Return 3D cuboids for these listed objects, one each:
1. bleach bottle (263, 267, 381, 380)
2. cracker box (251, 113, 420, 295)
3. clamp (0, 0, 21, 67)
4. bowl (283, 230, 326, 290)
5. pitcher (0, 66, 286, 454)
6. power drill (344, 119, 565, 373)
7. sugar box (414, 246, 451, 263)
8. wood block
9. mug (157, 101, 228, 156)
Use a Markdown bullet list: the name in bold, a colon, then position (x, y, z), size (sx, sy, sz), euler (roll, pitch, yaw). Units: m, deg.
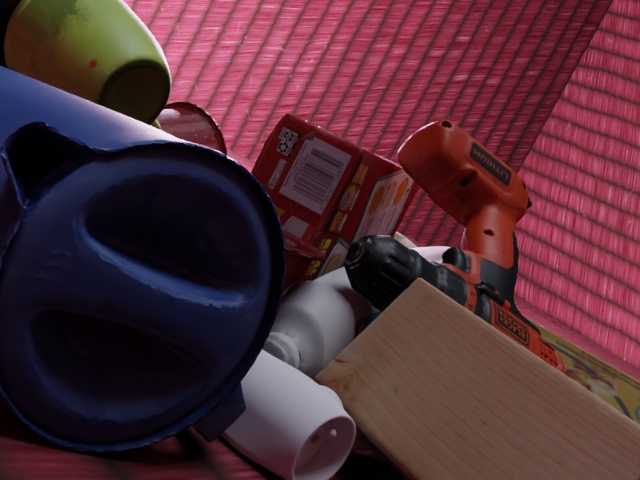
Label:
- **bleach bottle**: position (0.009, 0.069, 0.716), size (0.068, 0.103, 0.250), euler (28, 13, 16)
- **cracker box**: position (-0.005, 0.001, 0.818), size (0.072, 0.164, 0.213), euler (28, 6, 16)
- **clamp**: position (-0.232, -0.124, 0.792), size (0.164, 0.210, 0.036), euler (18, 35, -26)
- **bowl**: position (-0.080, 0.001, 0.643), size (0.162, 0.055, 0.162), euler (25, 3, -2)
- **pitcher**: position (-0.131, -0.004, 0.514), size (0.144, 0.149, 0.243), euler (2, 18, -38)
- **power drill**: position (0.090, 0.005, 0.730), size (0.184, 0.057, 0.187), euler (36, 39, -28)
- **sugar box**: position (0.127, 0.081, 0.930), size (0.176, 0.048, 0.094), euler (53, -28, -21)
- **wood block**: position (0.095, 0.112, 0.554), size (0.090, 0.091, 0.206), euler (50, -8, -32)
- **mug**: position (-0.128, -0.051, 0.848), size (0.081, 0.093, 0.117), euler (-17, 78, -54)
